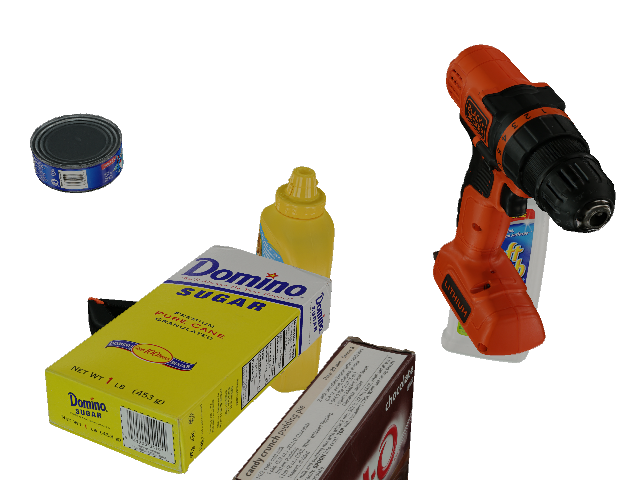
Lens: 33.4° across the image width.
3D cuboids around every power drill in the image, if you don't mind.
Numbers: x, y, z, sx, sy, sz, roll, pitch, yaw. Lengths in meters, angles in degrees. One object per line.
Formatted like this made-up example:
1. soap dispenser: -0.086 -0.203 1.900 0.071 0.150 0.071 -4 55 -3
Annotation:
1. power drill: 0.130 -0.014 0.717 0.057 0.188 0.184 -7 39 -14

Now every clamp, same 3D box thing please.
1. clamp: -0.175 0.099 1.097 0.210 0.036 0.164 12 19 31

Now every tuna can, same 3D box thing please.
1. tuna can: -0.231 -0.083 1.018 0.086 0.034 0.086 2 41 -2

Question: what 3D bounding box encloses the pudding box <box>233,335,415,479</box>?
1. pudding box: 0.004 0.109 0.464 0.039 0.090 0.113 13 32 20

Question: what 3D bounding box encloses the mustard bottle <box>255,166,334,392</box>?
1. mustard bottle: -0.025 0.026 0.896 0.058 0.192 0.096 -5 33 -19

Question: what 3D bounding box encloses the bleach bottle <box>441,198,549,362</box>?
1. bleach bottle: 0.198 0.005 1.180 0.103 0.251 0.068 9 17 15

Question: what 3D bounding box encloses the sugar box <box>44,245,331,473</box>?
1. sugar box: -0.073 0.063 0.648 0.093 0.048 0.176 16 33 22
